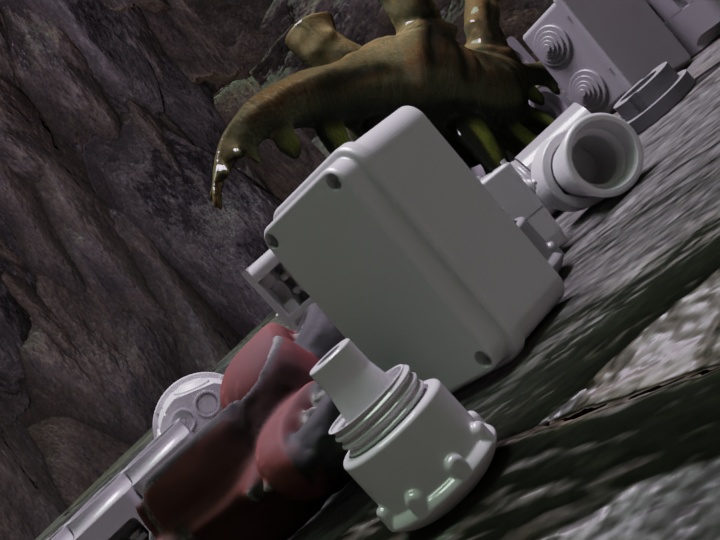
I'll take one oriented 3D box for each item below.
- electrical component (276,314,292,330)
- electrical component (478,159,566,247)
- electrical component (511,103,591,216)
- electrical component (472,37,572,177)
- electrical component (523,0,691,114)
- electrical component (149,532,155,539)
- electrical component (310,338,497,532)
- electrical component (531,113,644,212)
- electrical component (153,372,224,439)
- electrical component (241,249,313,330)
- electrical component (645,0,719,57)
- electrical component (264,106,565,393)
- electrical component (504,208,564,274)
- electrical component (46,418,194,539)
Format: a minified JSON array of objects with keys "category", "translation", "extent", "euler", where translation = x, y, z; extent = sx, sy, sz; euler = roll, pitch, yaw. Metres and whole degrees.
[{"category":"electrical component","translation":[-0.017,0.027,0.984],"extent":[0.108,0.060,0.108],"euler":[-42,3,3]},{"category":"electrical component","translation":[0.064,-0.011,0.576],"extent":[0.096,0.061,0.062],"euler":[-39,1,-10]},{"category":"electrical component","translation":[0.119,-0.061,0.675],"extent":[0.081,0.043,0.043],"euler":[-43,3,4]},{"category":"electrical component","translation":[0.120,-0.128,0.988],"extent":[0.186,0.105,0.060],"euler":[-45,5,-40]},{"category":"electrical component","translation":[0.177,-0.160,0.776],"extent":[0.100,0.099,0.048],"euler":[-31,-9,-41]},{"category":"electrical component","translation":[-0.087,0.138,0.552],"extent":[0.048,0.048,0.062],"euler":[-42,10,3]},{"category":"electrical component","translation":[0.010,0.051,0.352],"extent":[0.048,0.062,0.048],"euler":[-42,3,3]},{"category":"electrical component","translation":[0.121,-0.057,0.582],"extent":[0.045,0.045,0.055],"euler":[-43,3,-13]},{"category":"electrical component","translation":[-0.115,0.119,0.812],"extent":[0.080,0.080,0.051],"euler":[-43,9,-9]},{"category":"electrical component","translation":[0.000,0.000,0.748],"extent":[0.060,0.105,0.186],"euler":[-41,4,17]},{"category":"electrical component","translation":[0.243,-0.194,0.811],"extent":[0.050,0.055,0.089],"euler":[-44,4,-29]},{"category":"electrical component","translation":[0.022,-0.003,0.472],"extent":[0.057,0.113,0.078],"euler":[-41,2,-39]},{"category":"electrical component","translation":[0.063,-0.011,0.518],"extent":[0.048,0.062,0.048],"euler":[-42,3,3]},{"category":"electrical component","translation":[-0.157,0.175,0.725],"extent":[0.150,0.061,0.089],"euler":[-43,3,-11]}]
